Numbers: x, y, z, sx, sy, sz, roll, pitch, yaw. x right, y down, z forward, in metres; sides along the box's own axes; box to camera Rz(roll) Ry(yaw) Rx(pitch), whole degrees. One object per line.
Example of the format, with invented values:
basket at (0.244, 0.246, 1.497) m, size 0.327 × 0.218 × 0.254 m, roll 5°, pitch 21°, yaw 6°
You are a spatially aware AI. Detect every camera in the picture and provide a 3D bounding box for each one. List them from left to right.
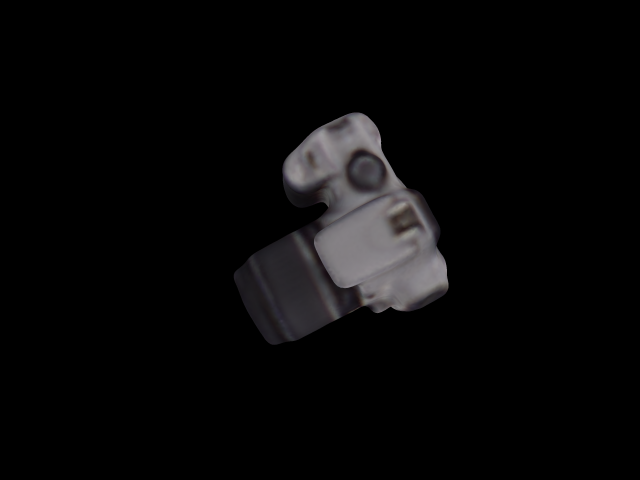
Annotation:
camera at (0.004, 0.001, 0.400) m, size 0.137 × 0.101 × 0.143 m, roll -28°, pitch 83°, yaw -4°
